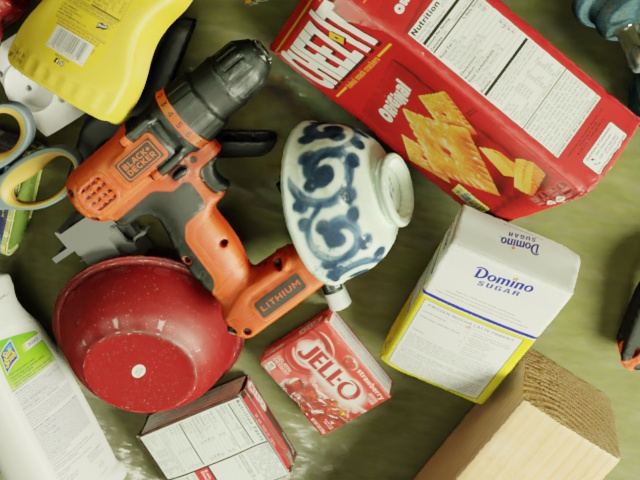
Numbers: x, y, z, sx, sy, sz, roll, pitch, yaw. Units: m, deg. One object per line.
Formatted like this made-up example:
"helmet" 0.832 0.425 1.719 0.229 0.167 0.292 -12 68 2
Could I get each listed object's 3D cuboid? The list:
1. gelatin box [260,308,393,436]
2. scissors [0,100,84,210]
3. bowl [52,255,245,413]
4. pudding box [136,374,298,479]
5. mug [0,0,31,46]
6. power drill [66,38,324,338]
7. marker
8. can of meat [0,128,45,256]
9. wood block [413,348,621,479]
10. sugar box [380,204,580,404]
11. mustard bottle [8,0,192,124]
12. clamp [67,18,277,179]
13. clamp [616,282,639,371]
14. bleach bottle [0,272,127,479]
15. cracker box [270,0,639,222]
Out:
"gelatin box" 0.006 0.110 0.891 0.073 0.030 0.089 -34 103 21
"scissors" -0.279 -0.039 0.829 0.202 0.016 0.096 -21 106 12
"bowl" -0.143 0.091 0.875 0.162 0.055 0.162 0 127 0
"pudding box" -0.090 0.179 0.936 0.114 0.039 0.090 -24 106 18
"mug" -0.267 -0.173 0.786 0.082 0.093 0.117 -29 66 15
"power drill" -0.067 -0.033 0.800 0.184 0.057 0.187 -37 105 14
"marker" -0.006 0.001 0.853 0.020 0.020 0.121 -18 108 17
"can of meat" -0.277 -0.046 0.867 0.084 0.057 0.102 19 115 0
"wood block" 0.142 0.201 0.869 0.090 0.090 0.206 32 115 -4
"sugar box" 0.115 0.053 0.797 0.093 0.048 0.176 23 141 0
"mustard bottle" -0.138 -0.186 0.761 0.096 0.058 0.192 32 95 14
"clamp" -0.132 -0.093 0.828 0.172 0.039 0.120 -21 105 14
"clamp" 0.296 0.023 0.780 0.210 0.036 0.164 -36 117 28
"bleach bottle" -0.255 0.120 0.915 0.068 0.102 0.251 -12 106 27
"cracker box" 0.079 -0.103 0.711 0.213 0.164 0.072 38 77 -7
